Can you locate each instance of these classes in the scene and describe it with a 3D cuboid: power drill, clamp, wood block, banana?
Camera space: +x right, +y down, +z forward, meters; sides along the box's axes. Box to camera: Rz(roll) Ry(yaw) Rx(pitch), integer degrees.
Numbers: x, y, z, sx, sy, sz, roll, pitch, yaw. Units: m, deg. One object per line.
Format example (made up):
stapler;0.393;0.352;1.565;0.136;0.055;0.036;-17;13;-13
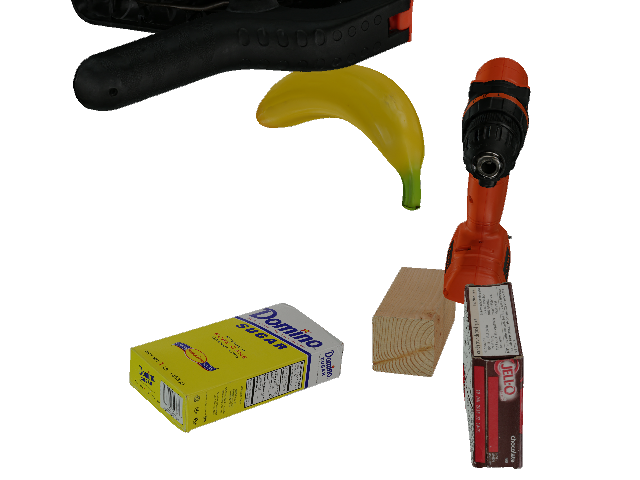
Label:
power drill;0.140;-0.041;0.894;0.057;0.188;0.184;10;32;10
clamp;-0.038;-0.097;0.501;0.171;0.039;0.120;-4;40;-1
wood block;0.144;0.118;1.607;0.091;0.090;0.205;4;20;15
banana;0.013;-0.085;0.710;0.037;0.070;0.198;21;9;-36

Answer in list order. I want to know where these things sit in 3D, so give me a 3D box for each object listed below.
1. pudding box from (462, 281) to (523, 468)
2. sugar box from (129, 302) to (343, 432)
pudding box;0.123;0.093;0.759;0.039;0.090;0.113;-1;24;4
sugar box;-0.075;0.111;0.972;0.175;0.048;0.093;-18;35;-37
